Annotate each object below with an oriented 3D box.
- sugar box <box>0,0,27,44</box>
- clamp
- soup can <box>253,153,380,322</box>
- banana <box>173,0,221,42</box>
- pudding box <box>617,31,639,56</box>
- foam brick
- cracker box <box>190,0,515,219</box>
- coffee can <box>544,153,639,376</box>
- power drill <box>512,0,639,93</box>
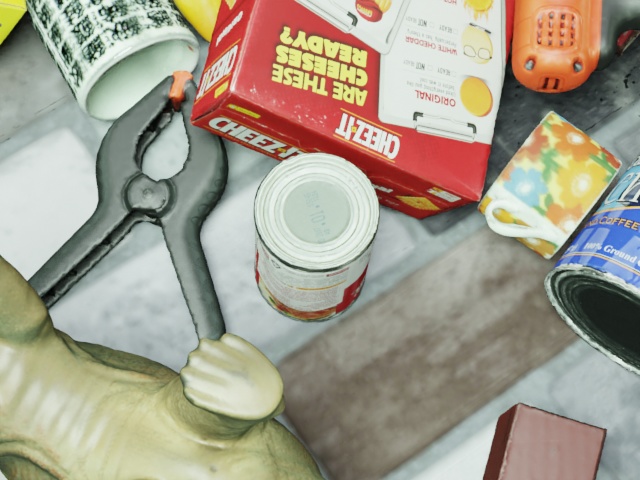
[{"bbox_3d":[-0.224,-0.197,0.656,0.048,0.094,0.176,6,66,-38],"label":"sugar box"},{"bbox_3d":[-0.110,-0.018,0.632,0.120,0.039,0.171,5,73,-5],"label":"clamp"},{"bbox_3d":[-0.004,0.001,0.595,0.068,0.102,0.068,1,71,-2],"label":"soup can"},{"bbox_3d":[-0.074,-0.222,0.648,0.069,0.037,0.198,10,95,6],"label":"banana"},{"bbox_3d":[0.199,-0.190,0.700,0.090,0.039,0.113,39,75,9],"label":"pudding box"},{"bbox_3d":[0.117,0.136,0.582,0.051,0.053,0.078,18,72,3],"label":"foam brick"},{"bbox_3d":[0.030,-0.140,0.634,0.164,0.072,0.213,21,70,-23],"label":"cracker box"},{"bbox_3d":[0.209,-0.002,0.605,0.103,0.103,0.140,37,74,9],"label":"coffee can"},{"bbox_3d":[0.206,-0.170,0.614,0.188,0.057,0.184,4,78,10],"label":"power drill"}]
